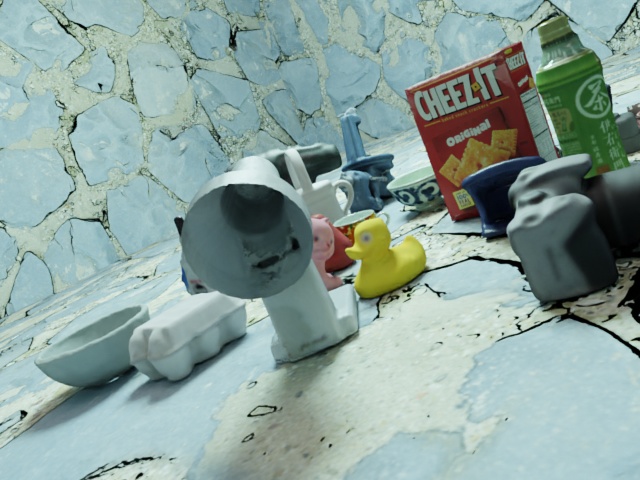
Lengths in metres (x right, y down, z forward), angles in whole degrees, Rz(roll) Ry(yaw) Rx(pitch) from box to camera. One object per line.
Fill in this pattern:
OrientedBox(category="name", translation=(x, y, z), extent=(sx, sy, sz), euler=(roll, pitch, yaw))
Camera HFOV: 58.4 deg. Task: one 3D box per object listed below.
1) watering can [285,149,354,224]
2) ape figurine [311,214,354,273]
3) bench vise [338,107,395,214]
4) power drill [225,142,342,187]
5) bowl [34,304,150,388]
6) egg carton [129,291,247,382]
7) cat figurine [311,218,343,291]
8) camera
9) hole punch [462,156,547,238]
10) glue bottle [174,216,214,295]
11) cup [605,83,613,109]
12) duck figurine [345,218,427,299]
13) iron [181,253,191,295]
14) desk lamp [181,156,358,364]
OrientedBox(category="watering can", translation=(-0.027, -0.070, 1.043), extent=(0.173, 0.194, 0.100), euler=(-29, 12, -27))
OrientedBox(category="ape figurine", translation=(0.008, 0.003, 0.887), extent=(0.076, 0.092, 0.078), euler=(-17, 13, 30))
OrientedBox(category="bench vise", translation=(0.093, -0.176, 1.235), extent=(0.121, 0.220, 0.207), euler=(-20, 11, 15))
OrientedBox(category="power drill", translation=(-0.050, -0.091, 1.151), extent=(0.229, 0.208, 0.075), euler=(-23, 11, 1))
OrientedBox(category="bowl", translation=(-0.311, 0.162, 0.823), extent=(0.167, 0.075, 0.167), euler=(-22, 11, 5))
OrientedBox(category="egg carton", translation=(-0.169, 0.121, 0.743), extent=(0.107, 0.069, 0.151), euler=(-12, 15, 44))
OrientedBox(category="cat figurine", translation=(-0.025, 0.021, 0.798), extent=(0.128, 0.118, 0.067), euler=(-26, 12, -17))
OrientedBox(category="camera", translation=(0.247, -0.027, 0.517), extent=(0.136, 0.101, 0.143), euler=(-17, 12, 29))
OrientedBox(category="hole punch", translation=(0.244, -0.064, 0.727), extent=(0.108, 0.091, 0.101), euler=(-16, 13, 31))
OrientedBox(category="glue bottle", translation=(-0.174, 0.045, 0.843), extent=(0.078, 0.173, 0.037), euler=(-12, 15, 43))
OrientedBox(category="cup", translation=(0.450, -0.206, 0.981), extent=(0.092, 0.095, 0.117), euler=(-25, 11, -9))
OrientedBox(category="duck figurine", translation=(0.078, 0.013, 0.712), extent=(0.105, 0.086, 0.077), euler=(-27, 12, -22))
OrientedBox(category="iron", translation=(-0.185, 0.025, 1.047), extent=(0.119, 0.141, 0.257), euler=(-29, 13, -30))
OrientedBox(category="desk lamp", translation=(-0.047, 0.018, 0.603), extent=(0.118, 0.214, 0.203), euler=(-22, 11, 7))
